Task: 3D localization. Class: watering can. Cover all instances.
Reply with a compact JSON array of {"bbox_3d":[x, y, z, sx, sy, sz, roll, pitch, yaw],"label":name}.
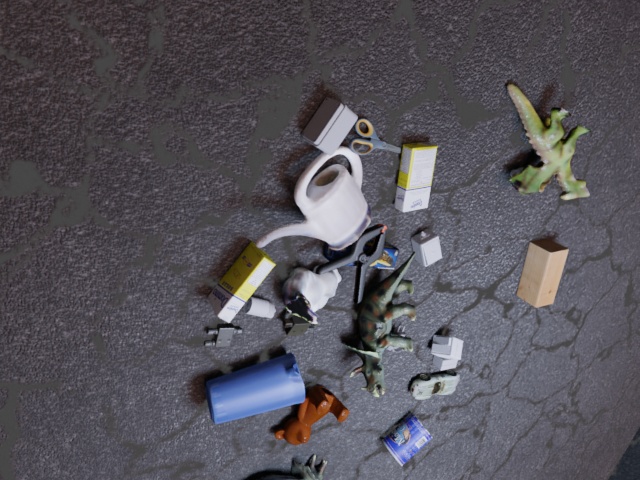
[{"bbox_3d":[0.004,-0.061,1.215,0.353,0.104,0.220,-52,126,-22],"label":"watering can"}]

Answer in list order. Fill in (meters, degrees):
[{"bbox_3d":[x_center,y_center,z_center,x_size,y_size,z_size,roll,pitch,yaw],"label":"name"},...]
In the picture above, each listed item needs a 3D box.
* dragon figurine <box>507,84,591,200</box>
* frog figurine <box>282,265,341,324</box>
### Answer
[{"bbox_3d":[0.630,-0.244,1.472,0.408,0.123,0.243,27,91,-17],"label":"dragon figurine"},{"bbox_3d":[-0.022,0.119,1.327,0.135,0.122,0.163,54,47,-27],"label":"frog figurine"}]
